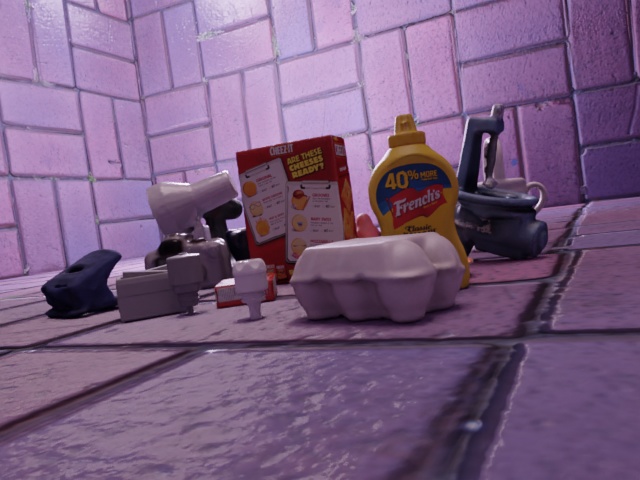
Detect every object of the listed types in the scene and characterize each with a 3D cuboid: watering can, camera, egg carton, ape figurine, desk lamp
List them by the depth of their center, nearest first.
[{"bbox_3d":[0.051,0.033,0.525,0.149,0.069,0.107,-6,3,41],"label":"egg carton"},{"bbox_3d":[0.296,-0.080,0.989,0.173,0.194,0.100,-8,3,-13],"label":"watering can"},{"bbox_3d":[-0.225,0.035,1.026,0.143,0.101,0.137,-7,2,5],"label":"camera"},{"bbox_3d":[-0.235,-0.026,1.163,0.203,0.213,0.118,-8,2,-1],"label":"desk lamp"},{"bbox_3d":[0.099,-0.012,1.218,0.078,0.092,0.076,-8,2,0],"label":"ape figurine"}]

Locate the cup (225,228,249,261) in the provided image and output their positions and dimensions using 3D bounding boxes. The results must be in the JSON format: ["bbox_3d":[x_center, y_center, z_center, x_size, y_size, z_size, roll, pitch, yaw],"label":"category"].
[{"bbox_3d":[-0.132,0.023,1.070,0.091,0.095,0.118,-7,2,18],"label":"cup"}]

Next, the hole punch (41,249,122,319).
[{"bbox_3d":[-0.351,0.063,0.848,0.108,0.091,0.101,-6,3,40],"label":"hole punch"}]

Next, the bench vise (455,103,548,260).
[{"bbox_3d":[0.212,-0.076,0.831,0.206,0.220,0.122,-6,3,25],"label":"bench vise"}]

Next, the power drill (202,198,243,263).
[{"bbox_3d":[-0.251,-0.029,1.346,0.075,0.208,0.230,-7,3,21],"label":"power drill"}]
